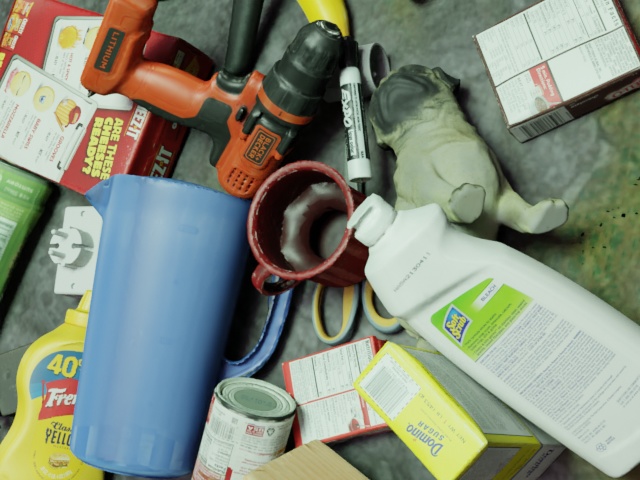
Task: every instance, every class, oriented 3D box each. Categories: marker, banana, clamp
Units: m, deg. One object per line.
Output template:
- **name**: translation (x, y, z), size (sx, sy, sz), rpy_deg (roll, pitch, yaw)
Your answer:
- **marker**: translation (0.027, -0.106, 0.860), size (0.020, 0.020, 0.121), rpy_deg (-11, 78, 26)
- **banana**: translation (-0.033, -0.239, 0.964), size (0.198, 0.037, 0.070), rpy_deg (38, 119, 31)
- **clamp**: translation (-0.068, -0.270, 0.933), size (0.164, 0.036, 0.210), rpy_deg (51, 127, 11)

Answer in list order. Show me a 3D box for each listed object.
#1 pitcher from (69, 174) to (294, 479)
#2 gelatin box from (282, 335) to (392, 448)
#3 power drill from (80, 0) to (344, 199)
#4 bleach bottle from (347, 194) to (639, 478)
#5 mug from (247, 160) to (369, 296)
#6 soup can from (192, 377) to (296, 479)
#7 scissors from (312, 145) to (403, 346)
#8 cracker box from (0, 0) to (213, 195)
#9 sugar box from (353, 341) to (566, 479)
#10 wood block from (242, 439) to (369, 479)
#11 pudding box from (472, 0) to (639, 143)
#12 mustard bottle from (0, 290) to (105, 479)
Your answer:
- **pitcher**: translation (-0.124, 0.072, 0.898), size (0.149, 0.144, 0.243), rpy_deg (8, 86, 42)
- **gelatin box**: translation (0.018, 0.124, 0.856), size (0.089, 0.030, 0.073), rpy_deg (-20, 69, 24)
- **power drill**: translation (-0.091, -0.139, 0.880), size (0.187, 0.057, 0.185), rpy_deg (30, 125, -5)
- **bleach bottle**: translation (0.129, 0.049, 0.712), size (0.250, 0.068, 0.103), rpy_deg (37, 102, -10)
- **mug**: translation (-0.006, 0.001, 0.846), size (0.117, 0.081, 0.093), rpy_deg (-49, 62, 10)
- **soup can**: translation (-0.063, 0.170, 0.851), size (0.069, 0.068, 0.102), rpy_deg (25, 109, 30)
- **scissors**: translation (0.044, -0.008, 0.880), size (0.096, 0.016, 0.202), rpy_deg (10, 84, 28)
- **cracker box**: translation (-0.225, -0.132, 1.021), size (0.214, 0.072, 0.164), rpy_deg (22, 91, 29)
- **sugar box**: translation (0.100, 0.121, 0.728), size (0.048, 0.176, 0.093), rpy_deg (-49, 61, 9)
- **wood block**: translation (0.034, 0.248, 0.770), size (0.206, 0.090, 0.090), rpy_deg (34, 120, 30)
- **pudding box**: translation (0.185, -0.141, 0.821), size (0.114, 0.039, 0.090), rpy_deg (-24, 68, 20)
- **mustard bottle**: translation (-0.223, 0.139, 0.947), size (0.058, 0.096, 0.191), rpy_deg (-3, 72, 67)
